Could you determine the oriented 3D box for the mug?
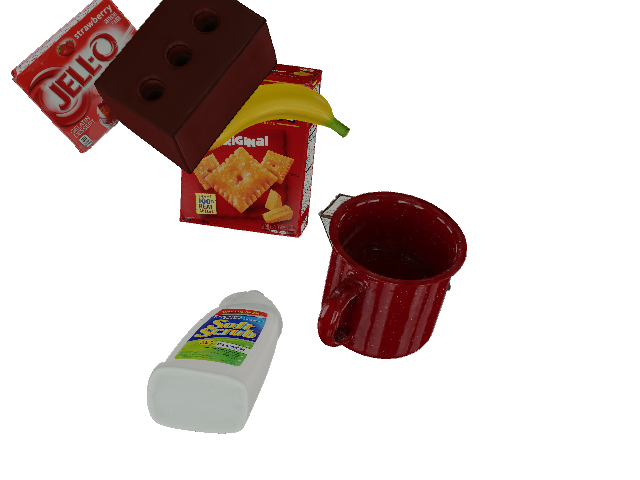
[{"bbox_3d":[0.038,0.032,0.723,0.093,0.081,0.117,31,45,21],"label":"mug"}]

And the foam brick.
[{"bbox_3d":[-0.067,-0.085,0.544,0.053,0.078,0.051,35,-9,12],"label":"foam brick"}]

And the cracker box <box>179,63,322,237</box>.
[{"bbox_3d":[-0.092,-0.119,1.372,0.164,0.214,0.072,9,23,7],"label":"cracker box"}]

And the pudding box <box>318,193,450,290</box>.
[{"bbox_3d":[0.060,0.008,1.000,0.114,0.090,0.039,12,44,42],"label":"pudding box"}]

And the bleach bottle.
[{"bbox_3d":[-0.100,0.111,1.118,0.102,0.068,0.250,7,20,5],"label":"bleach bottle"}]

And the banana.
[{"bbox_3d":[-0.056,-0.131,1.103,0.197,0.037,0.070,-12,52,-38],"label":"banana"}]

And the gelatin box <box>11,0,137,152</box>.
[{"bbox_3d":[-0.163,-0.119,0.762,0.089,0.073,0.030,-41,27,-2],"label":"gelatin box"}]
